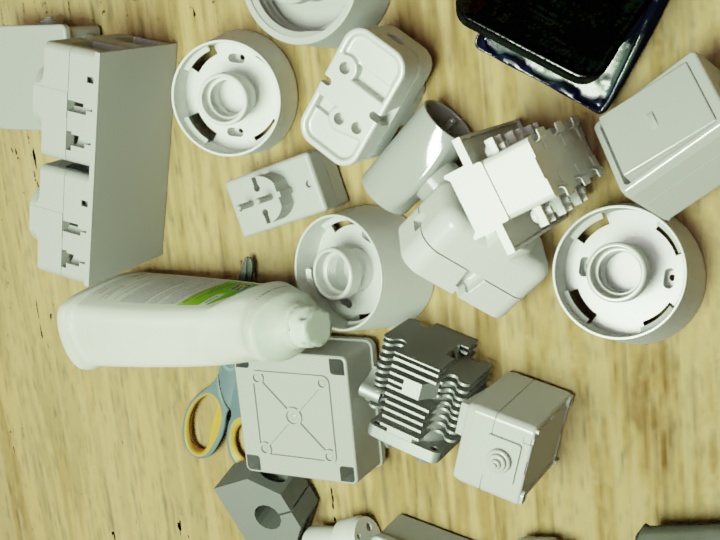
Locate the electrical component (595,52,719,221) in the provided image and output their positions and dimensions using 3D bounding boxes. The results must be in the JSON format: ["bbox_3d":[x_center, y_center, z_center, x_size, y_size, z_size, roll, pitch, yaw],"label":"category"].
[{"bbox_3d":[0.203,-0.088,0.671,0.096,0.061,0.061,-38,48,31],"label":"electrical component"}]

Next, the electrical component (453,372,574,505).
[{"bbox_3d":[0.105,0.120,0.775,0.061,0.096,0.061,19,111,24],"label":"electrical component"}]

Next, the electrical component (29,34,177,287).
[{"bbox_3d":[-0.211,-0.094,0.882,0.060,0.105,0.186,15,110,20],"label":"electrical component"}]

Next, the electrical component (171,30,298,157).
[{"bbox_3d":[-0.099,-0.138,0.850,0.099,0.064,0.099,4,106,14],"label":"electrical component"}]

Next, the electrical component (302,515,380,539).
[{"bbox_3d":[-0.015,0.232,0.902,0.055,0.045,0.045,-21,93,31],"label":"electrical component"}]

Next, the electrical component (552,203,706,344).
[{"bbox_3d":[0.182,0.003,0.734,0.099,0.064,0.099,0,90,27],"label":"electrical component"}]

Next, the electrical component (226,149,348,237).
[{"bbox_3d":[-0.067,-0.057,0.833,0.083,0.076,0.047,-16,95,31],"label":"electrical component"}]

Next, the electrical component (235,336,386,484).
[{"bbox_3d":[-0.040,0.110,0.876,0.109,0.056,0.108,1,104,29],"label":"electrical component"}]

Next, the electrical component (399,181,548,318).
[{"bbox_3d":[0.083,-0.017,0.754,0.095,0.053,0.059,29,123,-24],"label":"electrical component"}]

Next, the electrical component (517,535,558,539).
[{"bbox_3d":[0.146,0.223,0.812,0.062,0.043,0.043,-6,101,29],"label":"electrical component"}]

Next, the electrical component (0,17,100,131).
[{"bbox_3d":[-0.268,-0.167,0.930,0.100,0.048,0.099,6,106,28],"label":"electrical component"}]

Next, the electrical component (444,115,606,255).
[{"bbox_3d":[0.112,-0.063,0.706,0.063,0.121,0.078,-26,90,29],"label":"electrical component"}]

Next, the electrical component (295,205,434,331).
[{"bbox_3d":[0.000,0.000,0.834,0.099,0.064,0.099,8,102,40],"label":"electrical component"}]

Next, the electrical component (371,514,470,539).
[{"bbox_3d":[0.060,0.268,0.864,0.109,0.056,0.108,15,110,25],"label":"electrical component"}]

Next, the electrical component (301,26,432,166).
[{"bbox_3d":[0.007,-0.128,0.783,0.054,0.059,0.095,39,118,14],"label":"electrical component"}]

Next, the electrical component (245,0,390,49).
[{"bbox_3d":[-0.037,-0.214,0.782,0.108,0.060,0.108,8,107,27],"label":"electrical component"}]

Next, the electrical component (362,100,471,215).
[{"bbox_3d":[0.053,-0.069,0.782,0.079,0.044,0.077,47,120,10],"label":"electrical component"}]
